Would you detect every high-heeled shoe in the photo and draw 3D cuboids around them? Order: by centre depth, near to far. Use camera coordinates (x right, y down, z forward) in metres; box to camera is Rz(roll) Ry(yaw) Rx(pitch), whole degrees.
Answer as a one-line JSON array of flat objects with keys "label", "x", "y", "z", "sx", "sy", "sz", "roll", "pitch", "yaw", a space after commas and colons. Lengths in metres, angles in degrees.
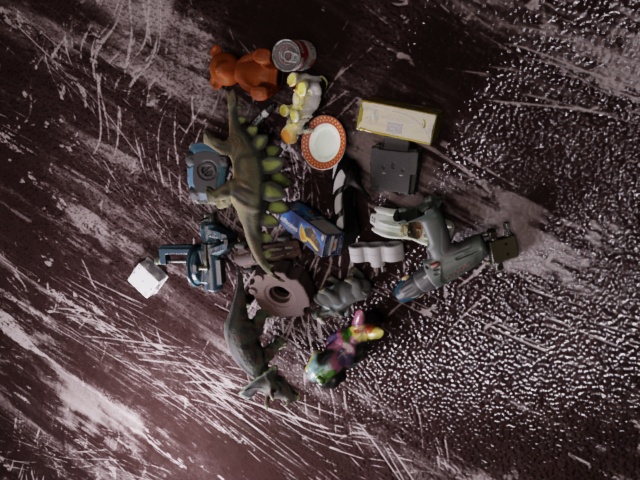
[{"label": "high-heeled shoe", "x": 0.041, "y": -0.079, "z": 1.329, "sx": 0.145, "sy": 0.086, "sz": 0.248, "roll": 48, "pitch": 130, "yaw": 24}]

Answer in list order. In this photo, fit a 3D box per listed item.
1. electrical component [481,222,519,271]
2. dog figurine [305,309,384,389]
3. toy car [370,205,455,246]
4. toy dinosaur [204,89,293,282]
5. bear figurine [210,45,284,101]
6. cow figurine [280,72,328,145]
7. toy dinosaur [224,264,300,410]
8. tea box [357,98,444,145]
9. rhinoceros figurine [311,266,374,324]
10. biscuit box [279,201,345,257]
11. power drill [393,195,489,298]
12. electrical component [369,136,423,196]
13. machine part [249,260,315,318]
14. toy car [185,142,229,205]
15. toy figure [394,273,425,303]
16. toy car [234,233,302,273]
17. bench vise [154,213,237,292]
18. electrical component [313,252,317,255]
[{"label": "electrical component", "x": 0.405, "y": 0.016, "z": 1.225, "sx": 0.078, "sy": 0.045, "sz": 0.102, "roll": -23, "pitch": 103, "yaw": -1}, {"label": "dog figurine", "x": 0.073, "y": 0.271, "z": 1.382, "sx": 0.108, "sy": 0.191, "sz": 0.219, "roll": 43, "pitch": 134, "yaw": 10}, {"label": "toy car", "x": 0.216, "y": -0.033, "z": 1.274, "sx": 0.202, "sy": 0.056, "sz": 0.073, "roll": 12, "pitch": 113, "yaw": 17}, {"label": "toy dinosaur", "x": -0.171, "y": -0.124, "z": 1.299, "sx": 0.199, "sy": 0.105, "sz": 0.470, "roll": -3, "pitch": 101, "yaw": 8}, {"label": "bear figurine", "x": -0.190, "y": -0.401, "z": 1.273, "sx": 0.196, "sy": 0.132, "sz": 0.120, "roll": 14, "pitch": 108, "yaw": 11}, {"label": "cow figurine", "x": -0.039, "y": -0.308, "z": 1.269, "sx": 0.068, "sy": 0.098, "sz": 0.167, "roll": 43, "pitch": 131, "yaw": 31}, {"label": "toy dinosaur", "x": -0.197, "y": 0.280, "z": 1.482, "sx": 0.131, "sy": 0.192, "sz": 0.404, "roll": -22, "pitch": 100, "yaw": 25}, {"label": "tea box", "x": 0.177, "y": -0.265, "z": 1.184, "sx": 0.170, "sy": 0.098, "sz": 0.068, "roll": 15, "pitch": 113, "yaw": 18}, {"label": "rhinoceros figurine", "x": 0.052, "y": 0.149, "z": 1.404, "sx": 0.190, "sy": 0.073, "sz": 0.112, "roll": -33, "pitch": 105, "yaw": 27}, {"label": "biscuit box", "x": -0.025, "y": -0.031, "z": 1.320, "sx": 0.203, "sy": 0.059, "sz": 0.062, "roll": 37, "pitch": 126, "yaw": 45}, {"label": "power drill", "x": 0.242, "y": 0.016, "z": 1.204, "sx": 0.232, "sy": 0.086, "sz": 0.207, "roll": -25, "pitch": 105, "yaw": 20}, {"label": "electrical component", "x": 0.175, "y": -0.175, "z": 1.241, "sx": 0.115, "sy": 0.058, "sz": 0.134, "roll": 8, "pitch": 112, "yaw": 17}, {"label": "machine part", "x": -0.102, "y": 0.135, "z": 1.442, "sx": 0.180, "sy": 0.056, "sz": 0.179, "roll": 9, "pitch": 128, "yaw": 11}, {"label": "toy car", "x": -0.289, "y": -0.176, "z": 1.404, "sx": 0.109, "sy": 0.103, "sz": 0.161, "roll": 1, "pitch": 104, "yaw": -2}, {"label": "toy figure", "x": 0.253, "y": 0.099, "z": 1.309, "sx": 0.064, "sy": 0.058, "sz": 0.154, "roll": 31, "pitch": 124, "yaw": -35}, {"label": "toy car", "x": -0.146, "y": 0.037, "z": 1.453, "sx": 0.202, "sy": 0.053, "sz": 0.089, "roll": -8, "pitch": 102, "yaw": 26}, {"label": "bench vise", "x": -0.355, "y": 0.035, "z": 1.499, "sx": 0.241, "sy": 0.129, "sz": 0.223, "roll": -1, "pitch": 110, "yaw": 15}, {"label": "electrical component", "x": -0.003, "y": -0.004, "z": 1.385, "sx": 0.063, "sy": 0.021, "sz": 0.093, "roll": 4, "pitch": 110, "yaw": 39}]
